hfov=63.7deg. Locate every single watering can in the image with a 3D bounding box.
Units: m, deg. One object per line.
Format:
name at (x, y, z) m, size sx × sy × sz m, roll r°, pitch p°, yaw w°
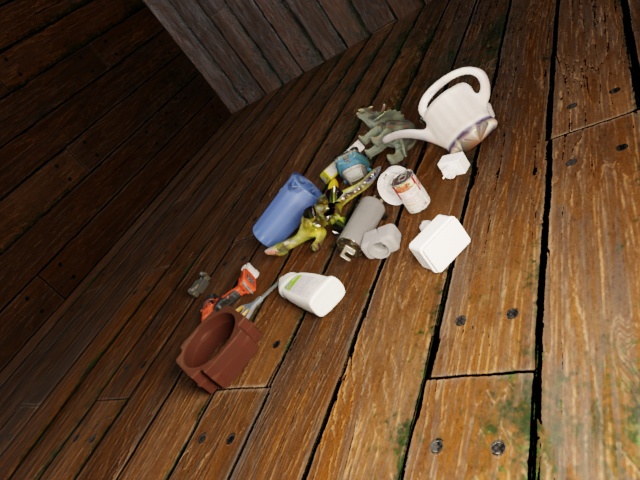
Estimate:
watering can at (0.349, -0.328, 1.464) m, size 0.342 × 0.228 × 0.104 m, roll -41°, pitch -25°, yaw 28°

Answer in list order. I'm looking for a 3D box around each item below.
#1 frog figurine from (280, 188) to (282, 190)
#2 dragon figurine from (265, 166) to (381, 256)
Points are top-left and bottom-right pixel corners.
frog figurine at (-0.093, -0.172, 1.848) m, size 0.135 × 0.121 × 0.163 m, roll -49°, pitch 31°, yaw 24°
dragon figurine at (0.005, -0.079, 1.573) m, size 0.414 × 0.121 × 0.242 m, roll -40°, pitch 11°, yaw -16°
